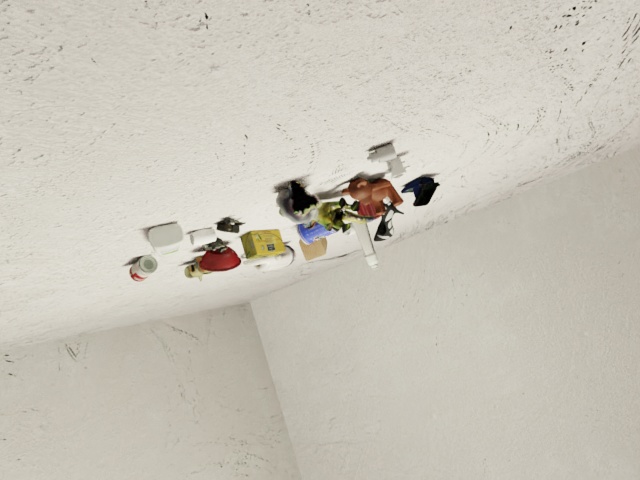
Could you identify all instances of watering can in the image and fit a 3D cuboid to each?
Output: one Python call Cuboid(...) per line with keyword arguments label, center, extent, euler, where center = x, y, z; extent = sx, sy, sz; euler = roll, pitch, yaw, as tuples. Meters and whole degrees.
Cuboid(label="watering can", center=(-0.204, 0.082, 2.337), extent=(0.225, 0.104, 0.345), euler=(-11, 180, -38))

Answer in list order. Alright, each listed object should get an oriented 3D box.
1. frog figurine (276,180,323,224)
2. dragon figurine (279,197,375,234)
Cuboid(label="frog figurine", center=(-0.070, -0.107, 1.574), extent=(0.137, 0.124, 0.158), euler=(18, 170, -11))
Cuboid(label="dragon figurine", center=(0.006, -0.092, 1.828), extent=(0.243, 0.122, 0.409), euler=(6, 179, 33))
